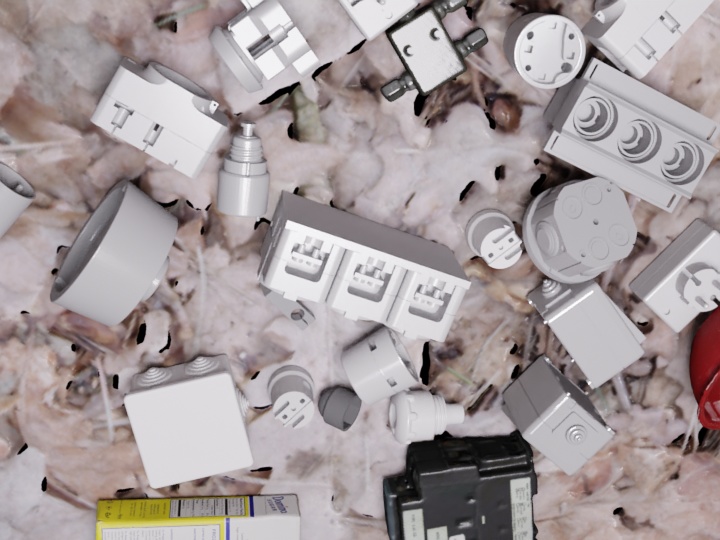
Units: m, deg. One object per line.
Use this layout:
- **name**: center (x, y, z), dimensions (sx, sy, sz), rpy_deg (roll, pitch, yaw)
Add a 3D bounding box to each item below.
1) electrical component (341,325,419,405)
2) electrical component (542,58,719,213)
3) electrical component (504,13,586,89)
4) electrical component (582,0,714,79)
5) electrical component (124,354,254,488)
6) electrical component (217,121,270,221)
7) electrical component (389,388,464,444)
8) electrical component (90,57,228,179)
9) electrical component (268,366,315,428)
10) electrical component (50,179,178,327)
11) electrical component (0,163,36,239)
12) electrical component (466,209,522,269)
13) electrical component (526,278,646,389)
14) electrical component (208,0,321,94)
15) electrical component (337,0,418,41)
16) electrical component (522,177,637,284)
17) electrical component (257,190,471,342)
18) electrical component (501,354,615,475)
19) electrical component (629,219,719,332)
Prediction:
- **electrical component**: center (0.016, 0.081, 0.902), dimensions (0.047, 0.055, 0.055), rpy_deg (-29, 110, 8)
- **electrical component**: center (0.212, -0.108, 0.854), dimensions (0.121, 0.063, 0.078), rpy_deg (24, 105, -14)
- **electrical component**: center (0.141, -0.171, 0.832), dimensions (0.055, 0.047, 0.055), rpy_deg (-2, 109, -6)
- **electrical component**: center (0.221, -0.202, 0.830), dimensions (0.056, 0.050, 0.089), rpy_deg (39, 100, -17)
- **electrical component**: center (-0.142, 0.124, 0.900), dimensions (0.100, 0.048, 0.099), rpy_deg (-13, 110, -2)
- **electrical component**: center (-0.090, -0.077, 0.841), dimensions (0.040, 0.040, 0.078), rpy_deg (4, 108, -8)
- **electrical component**: center (0.058, 0.125, 0.928), dimensions (0.062, 0.048, 0.048), rpy_deg (0, 109, -14)
- **electrical component**: center (-0.149, -0.119, 0.814), dimensions (0.089, 0.050, 0.055), rpy_deg (29, 104, -15)
- **electrical component**: center (-0.057, 0.108, 0.906), dimensions (0.040, 0.046, 0.040), rpy_deg (-2, 109, -6)
- **electrical component**: center (-0.181, -0.008, 0.821), dimensions (0.060, 0.108, 0.108), rpy_deg (33, 102, -22)
- **electrical component**: center (-0.293, -0.040, 0.827), dimensions (0.043, 0.043, 0.081), rpy_deg (40, 101, -18)
- **electrical component**: center (0.111, -0.025, 0.880), dimensions (0.040, 0.046, 0.040), rpy_deg (-2, 109, -6)
- **electrical component**: center (0.188, 0.039, 0.903), dimensions (0.061, 0.061, 0.096), rpy_deg (-36, 109, 6)
- **electrical component**: center (-0.075, -0.169, 0.802), dimensions (0.057, 0.058, 0.078), rpy_deg (-36, 109, 3)
- **electrical component**: center (0.006, -0.207, 0.788), dimensions (0.047, 0.076, 0.065), rpy_deg (-37, 109, 6)
- **electrical component**: center (0.174, -0.032, 0.853), dimensions (0.080, 0.051, 0.080), rpy_deg (4, 77, -18)
- **electrical component**: center (0.000, 0.000, 0.852), dimensions (0.150, 0.089, 0.061), rpy_deg (18, 106, -13)
- **electrical component**: center (0.166, 0.128, 0.913), dimensions (0.062, 0.096, 0.061), rpy_deg (40, 101, -17)
- **electrical component**: center (0.281, 0.011, 0.897), dimensions (0.047, 0.075, 0.083), rpy_deg (41, 100, -18)
